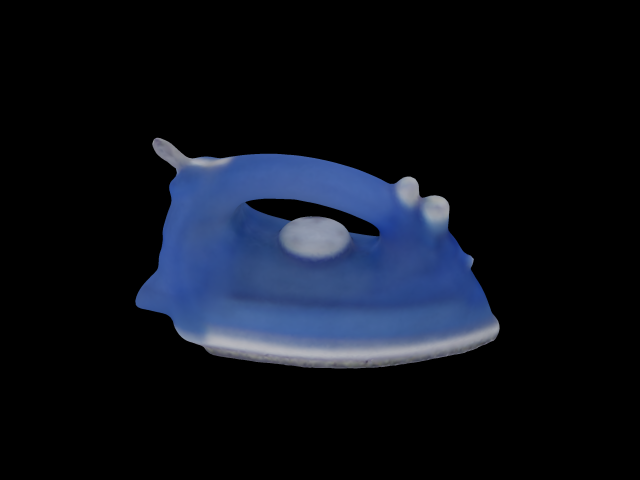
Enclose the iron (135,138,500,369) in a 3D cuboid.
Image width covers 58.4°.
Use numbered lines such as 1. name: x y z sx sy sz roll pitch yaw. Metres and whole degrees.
1. iron: 0.004 0.001 0.400 0.258 0.141 0.118 5 36 7
